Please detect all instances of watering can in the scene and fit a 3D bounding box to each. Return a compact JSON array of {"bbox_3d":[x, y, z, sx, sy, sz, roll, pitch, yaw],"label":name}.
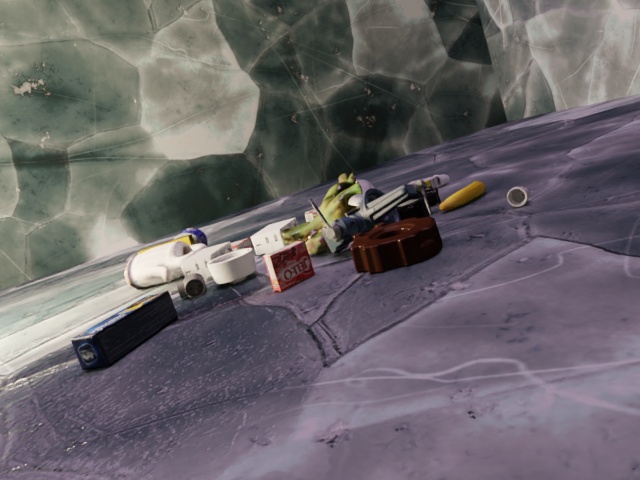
[{"bbox_3d":[-0.443,0.074,1.438,0.224,0.103,0.351,-17,10,9],"label":"watering can"}]

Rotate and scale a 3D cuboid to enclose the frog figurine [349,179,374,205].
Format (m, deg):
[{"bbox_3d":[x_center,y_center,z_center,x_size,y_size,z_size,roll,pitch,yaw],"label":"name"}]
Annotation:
[{"bbox_3d":[0.110,-0.121,1.512,0.137,0.122,0.160,21,5,2],"label":"frog figurine"}]

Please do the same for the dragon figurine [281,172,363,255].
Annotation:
[{"bbox_3d":[0.004,-0.068,1.347,0.243,0.120,0.416,-24,21,1],"label":"dragon figurine"}]
